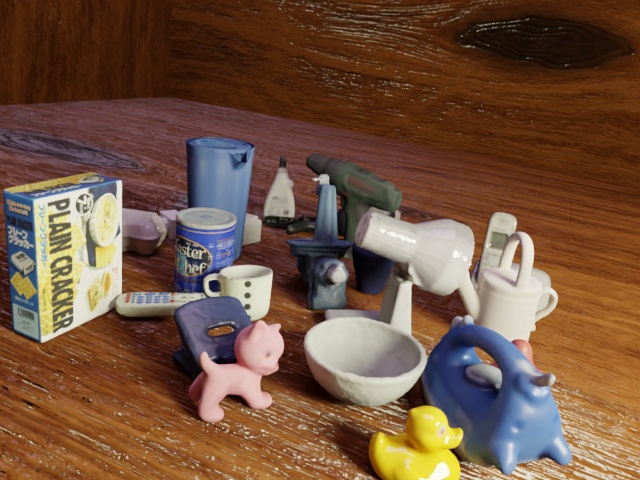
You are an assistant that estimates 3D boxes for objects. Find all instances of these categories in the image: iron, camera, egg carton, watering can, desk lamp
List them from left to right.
[{"bbox_3d":[-0.394,-0.019,1.171,0.150,0.069,0.107,7,19,0],"label":"egg carton"},{"bbox_3d":[0.114,-0.048,1.387,0.136,0.101,0.143,14,20,19],"label":"camera"},{"bbox_3d":[0.124,0.061,0.909,0.203,0.213,0.117,3,20,-11],"label":"desk lamp"},{"bbox_3d":[0.206,0.172,0.733,0.119,0.141,0.257,0,21,-20],"label":"iron"},{"bbox_3d":[0.306,0.081,0.947,0.173,0.194,0.100,-1,21,-22],"label":"watering can"}]

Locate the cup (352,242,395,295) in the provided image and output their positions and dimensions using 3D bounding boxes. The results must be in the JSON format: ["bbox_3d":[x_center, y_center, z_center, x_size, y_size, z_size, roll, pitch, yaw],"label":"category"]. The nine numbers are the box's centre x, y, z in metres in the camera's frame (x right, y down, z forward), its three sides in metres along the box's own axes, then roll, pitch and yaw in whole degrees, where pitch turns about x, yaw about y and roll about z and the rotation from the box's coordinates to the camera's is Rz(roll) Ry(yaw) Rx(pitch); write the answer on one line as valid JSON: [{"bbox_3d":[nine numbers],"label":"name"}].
[{"bbox_3d":[0.111,0.053,1.107,0.118,0.095,0.091,-9,25,-39],"label":"cup"}]

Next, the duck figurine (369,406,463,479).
[{"bbox_3d":[0.109,0.224,0.635,0.104,0.086,0.077,9,19,5],"label":"duck figurine"}]

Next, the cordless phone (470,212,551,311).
[{"bbox_3d":[0.366,0.047,1.079,0.147,0.185,0.094,11,20,12],"label":"cordless phone"}]

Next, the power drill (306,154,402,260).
[{"bbox_3d":[0.062,-0.070,1.269,0.229,0.208,0.076,15,21,21],"label":"power drill"}]

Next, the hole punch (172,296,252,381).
[{"bbox_3d":[-0.138,0.136,0.787,0.109,0.091,0.100,-9,25,-38],"label":"hole punch"}]

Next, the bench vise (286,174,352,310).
[{"bbox_3d":[0.020,0.003,1.028,0.122,0.220,0.206,-5,23,-32],"label":"bench vise"}]

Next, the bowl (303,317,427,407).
[{"bbox_3d":[0.057,0.174,0.775,0.167,0.075,0.167,6,19,-2],"label":"bowl"}]

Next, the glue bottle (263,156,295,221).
[{"bbox_3d":[-0.096,-0.122,1.413,0.078,0.173,0.037,7,19,0],"label":"glue bottle"}]

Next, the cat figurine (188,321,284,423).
[{"bbox_3d":[-0.097,0.151,0.719,0.128,0.118,0.067,-7,24,-35],"label":"cat figurine"}]

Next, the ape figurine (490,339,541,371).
[{"bbox_3d":[0.277,0.182,0.806,0.077,0.092,0.076,12,20,14],"label":"ape figurine"}]
